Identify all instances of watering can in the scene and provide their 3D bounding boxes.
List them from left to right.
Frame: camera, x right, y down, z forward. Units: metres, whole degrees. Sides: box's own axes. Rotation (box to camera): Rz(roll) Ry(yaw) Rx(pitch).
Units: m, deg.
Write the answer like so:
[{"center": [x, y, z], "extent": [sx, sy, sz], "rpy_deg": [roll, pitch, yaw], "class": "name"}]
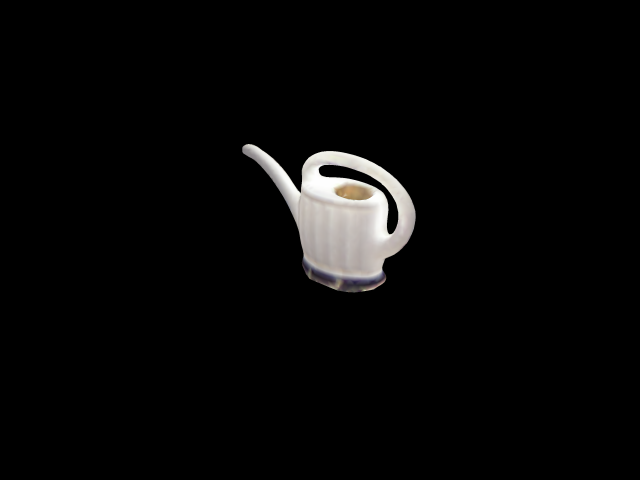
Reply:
[{"center": [0.003, -0.043, 0.850], "extent": [0.350, 0.220, 0.105], "rpy_deg": [19, 29, 37], "class": "watering can"}]
